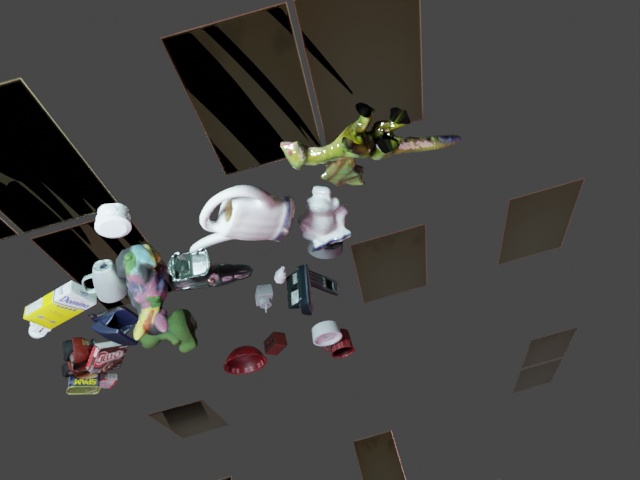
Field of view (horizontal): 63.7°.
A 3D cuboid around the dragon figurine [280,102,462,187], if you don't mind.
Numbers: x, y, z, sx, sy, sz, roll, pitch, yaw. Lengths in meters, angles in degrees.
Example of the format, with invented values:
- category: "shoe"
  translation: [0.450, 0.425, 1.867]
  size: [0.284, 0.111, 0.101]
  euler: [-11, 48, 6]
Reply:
- category: "dragon figurine"
  translation: [0.110, -0.201, 1.229]
  size: [0.410, 0.124, 0.238]
  euler: [5, 156, -22]

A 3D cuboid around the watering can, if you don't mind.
- category: "watering can"
  translation: [-0.198, -0.040, 1.302]
  size: [0.224, 0.106, 0.341]
  euler: [5, 152, -26]

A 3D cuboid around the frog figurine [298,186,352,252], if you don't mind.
- category: "frog figurine"
  translation: [0.004, -0.068, 1.357]
  size: [0.137, 0.124, 0.157]
  euler: [-16, 107, 13]
